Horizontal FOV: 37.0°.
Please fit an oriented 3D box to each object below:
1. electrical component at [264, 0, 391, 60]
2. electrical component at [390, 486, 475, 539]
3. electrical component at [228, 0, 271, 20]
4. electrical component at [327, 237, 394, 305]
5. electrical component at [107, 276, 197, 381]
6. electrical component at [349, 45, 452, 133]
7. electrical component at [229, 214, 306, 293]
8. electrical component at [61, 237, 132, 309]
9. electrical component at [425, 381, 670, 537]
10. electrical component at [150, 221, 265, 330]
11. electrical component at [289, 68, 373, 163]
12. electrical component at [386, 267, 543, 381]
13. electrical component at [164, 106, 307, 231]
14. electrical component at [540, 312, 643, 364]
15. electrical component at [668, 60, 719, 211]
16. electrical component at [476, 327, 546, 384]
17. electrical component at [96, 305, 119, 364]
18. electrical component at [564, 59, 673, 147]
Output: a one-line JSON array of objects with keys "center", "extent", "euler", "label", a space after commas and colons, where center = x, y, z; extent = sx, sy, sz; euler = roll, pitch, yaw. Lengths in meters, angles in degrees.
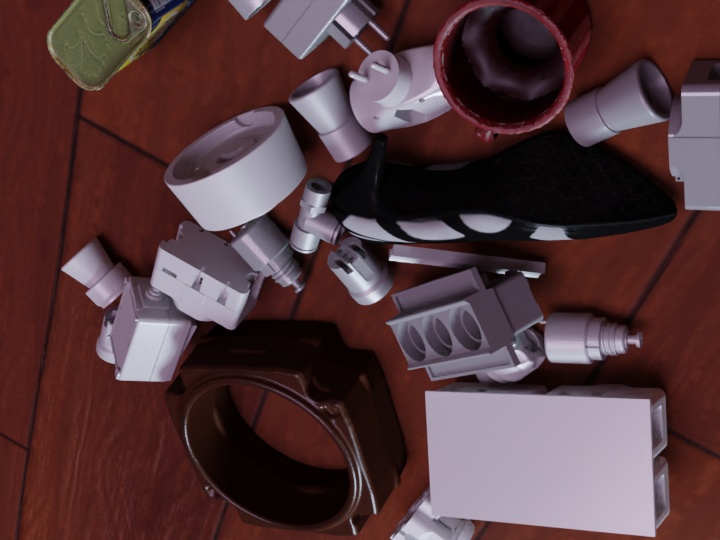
[{"center": [-0.012, -0.184, 0.769], "extent": [0.076, 0.047, 0.083], "euler": [43, 131, -4], "label": "electrical component"}, {"center": [0.072, 0.247, 1.023], "extent": [0.057, 0.058, 0.078], "euler": [37, 132, 4], "label": "electrical component"}, {"center": [-0.081, -0.234, 0.774], "extent": [0.079, 0.043, 0.077], "euler": [-33, 103, 39], "label": "electrical component"}, {"center": [0.000, 0.000, 0.890], "extent": [0.040, 0.040, 0.046], "euler": [-15, 133, 34], "label": "electrical component"}, {"center": [-0.193, 0.051, 1.008], "extent": [0.061, 0.061, 0.096], "euler": [5, 129, -27], "label": "electrical component"}, {"center": [0.024, -0.134, 0.770], "extent": [0.077, 0.079, 0.043], "euler": [-16, 74, 35], "label": "electrical component"}, {"center": [-0.076, -0.013, 0.929], "extent": [0.040, 0.040, 0.078], "euler": [-32, 104, 39], "label": "electrical component"}, {"center": [-0.250, 0.003, 1.028], "extent": [0.055, 0.045, 0.045], "euler": [48, 130, -11], "label": "electrical component"}, {"center": [0.153, 0.149, 0.881], "extent": [0.186, 0.060, 0.105], "euler": [-1, 94, 29], "label": "electrical component"}, {"center": [-0.137, 0.007, 0.968], "extent": [0.089, 0.050, 0.055], "euler": [29, 131, 7], "label": "electrical component"}, {"center": [-0.019, -0.116, 0.827], "extent": [0.044, 0.044, 0.065], "euler": [-17, 118, 35], "label": "electrical component"}, {"center": [0.082, 0.039, 0.839], "extent": [0.121, 0.063, 0.078], "euler": [-21, 94, 61], "label": "electrical component"}, {"center": [-0.093, -0.075, 0.853], "extent": [0.108, 0.108, 0.060], "euler": [-11, 122, 33], "label": "electrical component"}, {"center": [0.180, 0.053, 0.840], "extent": [0.078, 0.040, 0.040], "euler": [0, 122, 27], "label": "electrical component"}, {"center": [0.235, -0.088, 0.705], "extent": [0.056, 0.050, 0.089], "euler": [4, 123, 25], "label": "electrical component"}, {"center": [0.120, 0.072, 0.884], "extent": [0.043, 0.043, 0.062], "euler": [41, 133, -4], "label": "electrical component"}, {"center": [-0.240, 0.064, 1.070], "extent": [0.040, 0.040, 0.046], "euler": [25, 124, 11], "label": "electrical component"}, {"center": [0.173, -0.110, 0.730], "extent": [0.065, 0.044, 0.044], "euler": [-23, 110, 42], "label": "electrical component"}]
